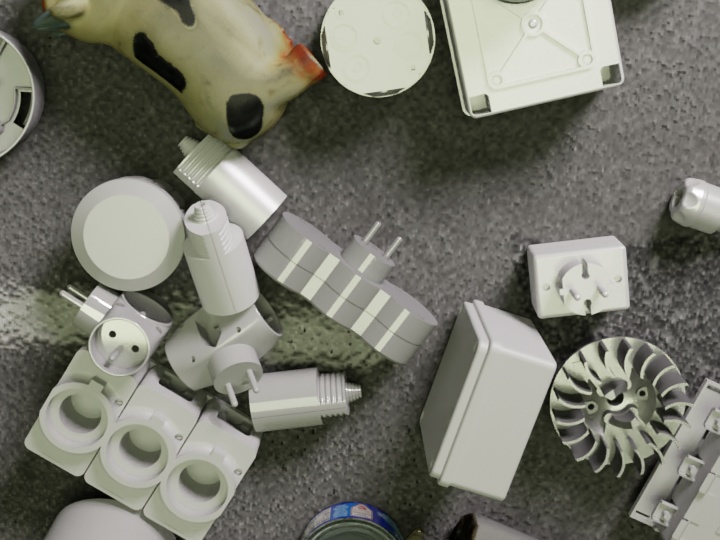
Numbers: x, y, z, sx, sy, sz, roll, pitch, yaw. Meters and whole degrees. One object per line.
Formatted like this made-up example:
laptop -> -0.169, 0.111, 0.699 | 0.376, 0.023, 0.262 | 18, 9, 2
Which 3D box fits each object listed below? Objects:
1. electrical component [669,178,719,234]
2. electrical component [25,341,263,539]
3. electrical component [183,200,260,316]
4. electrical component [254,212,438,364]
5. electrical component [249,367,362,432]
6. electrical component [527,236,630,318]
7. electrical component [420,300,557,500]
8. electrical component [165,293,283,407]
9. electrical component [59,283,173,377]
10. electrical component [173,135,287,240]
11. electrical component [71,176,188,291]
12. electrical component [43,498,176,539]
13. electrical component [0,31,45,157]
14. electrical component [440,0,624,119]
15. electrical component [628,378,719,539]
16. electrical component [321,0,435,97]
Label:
electrical component -> 0.255, -0.042, 0.769 | 0.061, 0.035, 0.035 | 19, 103, -5
electrical component -> -0.160, 0.125, 0.805 | 0.150, 0.061, 0.089 | 32, 102, -6
electrical component -> -0.100, -0.013, 0.751 | 0.043, 0.043, 0.081 | -10, 127, 4
electrical component -> 0.000, 0.000, 0.776 | 0.138, 0.052, 0.073 | 35, 102, -7
electrical component -> -0.039, 0.095, 0.804 | 0.081, 0.043, 0.043 | -7, 103, 3
electrical component -> 0.157, 0.009, 0.762 | 0.066, 0.076, 0.047 | -6, 103, 3
electrical component -> 0.088, 0.090, 0.767 | 0.056, 0.108, 0.108 | 18, 103, -5
electrical component -> -0.094, 0.063, 0.784 | 0.077, 0.079, 0.043 | -33, 142, 9
electrical component -> -0.180, 0.035, 0.776 | 0.079, 0.077, 0.044 | 33, 101, -6
electrical component -> -0.096, -0.065, 0.768 | 0.081, 0.043, 0.043 | 43, 101, -8
electrical component -> -0.162, -0.029, 0.774 | 0.080, 0.051, 0.080 | 0, 103, 1
electrical component -> -0.191, 0.220, 0.822 | 0.108, 0.060, 0.108 | 4, 129, 5
electrical component -> -0.273, -0.123, 0.748 | 0.099, 0.064, 0.099 | 0, 103, 1
electrical component -> 0.114, -0.167, 0.731 | 0.109, 0.056, 0.108 | -12, 103, 4
electrical component -> 0.267, 0.153, 0.800 | 0.079, 0.063, 0.121 | 24, 103, -4
electrical component -> 0.012, -0.158, 0.739 | 0.080, 0.051, 0.080 | 0, 103, 1
